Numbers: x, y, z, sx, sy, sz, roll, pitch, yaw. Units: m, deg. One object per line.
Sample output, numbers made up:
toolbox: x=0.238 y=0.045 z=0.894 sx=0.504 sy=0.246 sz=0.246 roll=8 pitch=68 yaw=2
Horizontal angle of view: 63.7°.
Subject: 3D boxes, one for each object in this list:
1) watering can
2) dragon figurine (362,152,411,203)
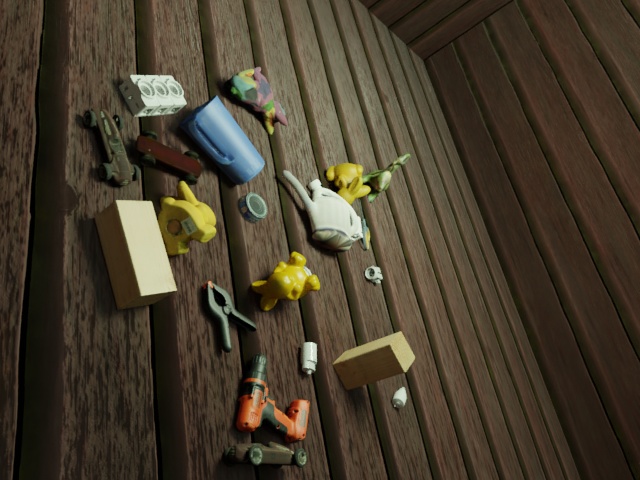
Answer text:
watering can: x=0.005 y=-0.086 z=1.716 sx=0.344 sy=0.102 sz=0.230 roll=25 pitch=48 yaw=-35
dragon figurine: x=0.288 y=-0.281 z=2.144 sx=0.122 sy=0.239 sz=0.418 roll=52 pitch=34 yaw=-6
